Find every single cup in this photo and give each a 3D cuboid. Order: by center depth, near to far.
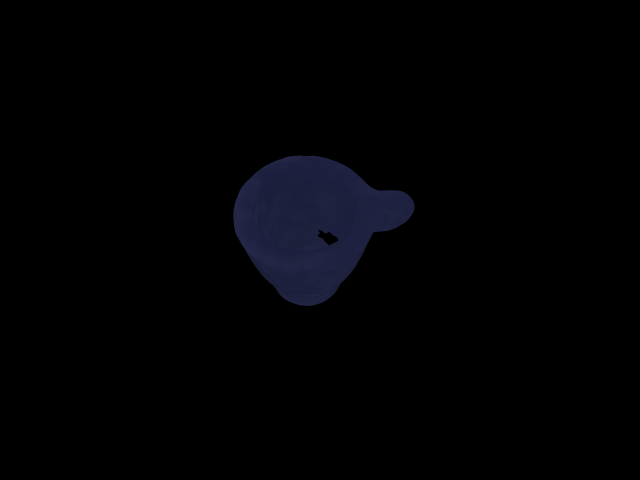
[{"bbox_3d":[0.004,0.001,0.400,0.118,0.095,0.091,-8,56,-5],"label":"cup"}]
